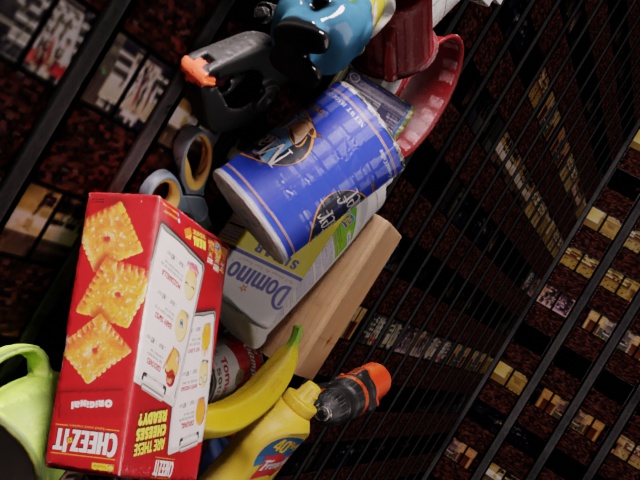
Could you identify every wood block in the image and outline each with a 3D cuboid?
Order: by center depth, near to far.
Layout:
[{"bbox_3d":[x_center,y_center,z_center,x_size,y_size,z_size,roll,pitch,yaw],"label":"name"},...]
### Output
[{"bbox_3d":[0.000,0.053,1.266,0.206,0.090,0.090,-58,161,-3],"label":"wood block"}]

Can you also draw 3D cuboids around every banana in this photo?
[{"bbox_3d":[-0.079,0.161,1.115,0.197,0.037,0.069,-39,129,-48],"label":"banana"}]

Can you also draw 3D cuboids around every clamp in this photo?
[{"bbox_3d":[-0.060,-0.125,0.935,0.165,0.036,0.209,-58,159,22],"label":"clamp"}]

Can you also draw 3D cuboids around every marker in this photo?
[{"bbox_3d":[-0.024,-0.198,0.946,0.120,0.020,0.020,-16,134,-63],"label":"marker"}]

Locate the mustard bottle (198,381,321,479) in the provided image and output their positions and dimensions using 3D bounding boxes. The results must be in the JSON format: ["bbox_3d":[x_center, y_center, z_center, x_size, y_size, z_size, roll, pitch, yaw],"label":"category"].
[{"bbox_3d":[-0.066,0.233,1.181,0.191,0.058,0.096,-51,152,4],"label":"mustard bottle"}]

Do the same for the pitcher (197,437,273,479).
[{"bbox_3d":[-0.080,0.358,1.286,0.145,0.243,0.149,-52,159,-10],"label":"pitcher"}]

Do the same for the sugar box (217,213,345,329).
[{"bbox_3d":[-0.040,-0.009,1.049,0.093,0.048,0.176,42,73,-37],"label":"sugar box"}]

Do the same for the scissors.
[{"bbox_3d":[-0.125,-0.020,0.967,0.096,0.016,0.202,-44,156,-32],"label":"scissors"}]

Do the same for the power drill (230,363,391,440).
[{"bbox_3d":[-0.021,0.203,1.310,0.184,0.188,0.057,-10,87,-65],"label":"power drill"}]

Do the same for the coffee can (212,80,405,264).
[{"bbox_3d":[-0.010,-0.061,0.953,0.140,0.103,0.103,-38,156,-9],"label":"coffee can"}]

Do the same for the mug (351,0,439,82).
[{"bbox_3d":[0.068,-0.207,1.032,0.081,0.093,0.117,80,13,-54],"label":"mug"}]

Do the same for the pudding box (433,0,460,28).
[{"bbox_3d":[0.116,-0.277,1.139,0.090,0.039,0.113,-48,156,-25],"label":"pudding box"}]

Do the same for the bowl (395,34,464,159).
[{"bbox_3d":[0.099,-0.172,1.224,0.162,0.055,0.162,-48,158,-27],"label":"bowl"}]

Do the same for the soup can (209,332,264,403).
[{"bbox_3d":[-0.115,0.139,1.146,0.102,0.069,0.068,-11,129,-63],"label":"soup can"}]

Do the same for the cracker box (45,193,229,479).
[{"bbox_3d":[-0.145,0.085,0.873,0.164,0.072,0.213,44,52,-70],"label":"cracker box"}]

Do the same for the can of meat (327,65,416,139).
[{"bbox_3d":[0.042,-0.128,1.058,0.057,0.084,0.102,-58,-176,-2],"label":"can of meat"}]

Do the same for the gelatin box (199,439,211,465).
[{"bbox_3d":[-0.150,0.246,1.220,0.089,0.030,0.073,-63,-177,-13],"label":"gelatin box"}]

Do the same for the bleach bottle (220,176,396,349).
[{"bbox_3d":[-0.008,0.001,1.166,0.250,0.068,0.102,-43,155,-24],"label":"bleach bottle"}]
